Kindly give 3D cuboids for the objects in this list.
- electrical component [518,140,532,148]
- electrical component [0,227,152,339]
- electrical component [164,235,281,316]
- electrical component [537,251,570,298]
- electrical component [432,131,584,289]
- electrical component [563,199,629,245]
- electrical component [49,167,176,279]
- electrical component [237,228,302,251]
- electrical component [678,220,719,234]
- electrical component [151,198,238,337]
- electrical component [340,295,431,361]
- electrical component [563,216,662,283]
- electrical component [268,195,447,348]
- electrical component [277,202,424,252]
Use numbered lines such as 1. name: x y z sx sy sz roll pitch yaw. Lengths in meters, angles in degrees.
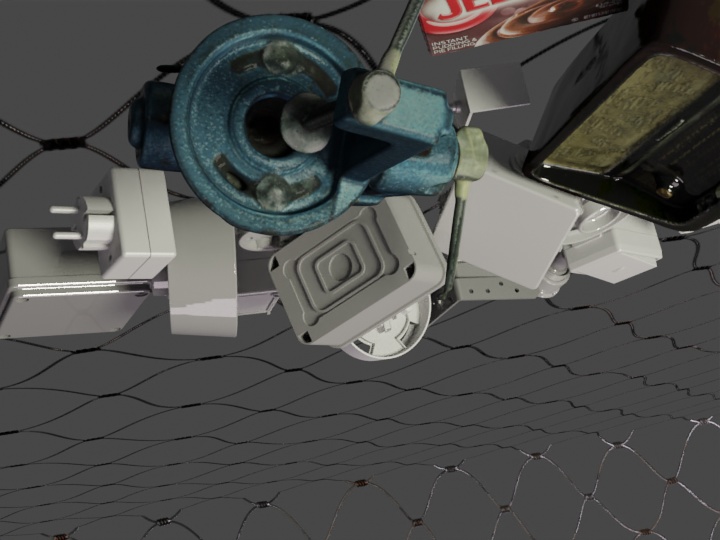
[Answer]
1. electrical component: 0.123 -0.063 0.858 0.056 0.050 0.089 1 159 -39
2. electrical component: -0.230 0.010 0.846 0.109 0.056 0.109 -2 161 -28
3. electrical component: -0.119 0.004 0.895 0.096 0.061 0.061 -6 163 -18
4. electrical component: 0.199 -0.003 1.112 0.048 0.048 0.062 -3 155 -26
5. electrical component: 0.108 -0.045 0.789 0.100 0.048 0.099 23 136 2
6. electrical component: 0.187 -0.067 0.906 0.099 0.064 0.099 -20 156 -10
7. electrical component: -0.174 -0.032 0.736 0.077 0.065 0.047 0 160 -33
8. electrical component: -0.066 -0.046 0.794 0.055 0.047 0.055 -11 163 -3
9. electrical component: 0.313 -0.074 0.952 0.100 0.048 0.100 -17 161 20
10. electrical component: -0.125 -0.002 0.801 0.060 0.108 0.108 -2 162 -9
11. electrical component: 0.017 0.038 1.040 0.099 0.099 0.064 -4 168 -23
12. electrical component: 0.237 -0.026 1.032 0.096 0.061 0.062 6 155 -45
13. electrical component: 0.000 0.000 0.785 0.113 0.078 0.057 -33 160 25
14. electrical component: 0.000 -0.020 0.910 0.138 0.052 0.074 -26 158 37
